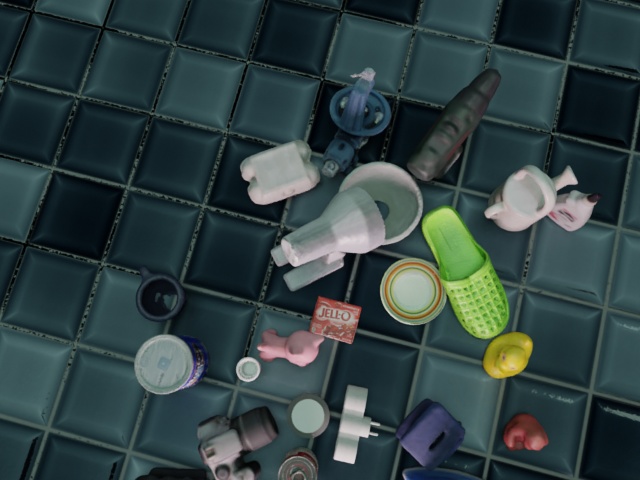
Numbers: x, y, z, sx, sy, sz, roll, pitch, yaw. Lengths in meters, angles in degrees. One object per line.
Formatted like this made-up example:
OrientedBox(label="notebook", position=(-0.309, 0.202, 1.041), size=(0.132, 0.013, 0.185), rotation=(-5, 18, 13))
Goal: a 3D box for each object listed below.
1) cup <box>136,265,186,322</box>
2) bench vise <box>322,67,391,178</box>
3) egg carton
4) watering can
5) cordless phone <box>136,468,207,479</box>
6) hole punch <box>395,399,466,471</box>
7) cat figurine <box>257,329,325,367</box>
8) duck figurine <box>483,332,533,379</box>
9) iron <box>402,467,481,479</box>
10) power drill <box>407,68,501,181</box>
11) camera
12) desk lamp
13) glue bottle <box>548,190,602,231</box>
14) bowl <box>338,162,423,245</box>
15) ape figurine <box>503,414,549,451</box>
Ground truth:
OrientedBox(label="cup", position=(-0.304, 0.104, 1.106), size=(0.092, 0.095, 0.117), rotation=(-35, 81, -5))
OrientedBox(label="bench vise", position=(0.073, -0.221, 1.097), size=(0.121, 0.220, 0.207), rotation=(9, 80, 3))
OrientedBox(label="egg carton", position=(-0.080, -0.136, 1.160), size=(0.150, 0.069, 0.107), rotation=(-21, 80, -3))
OrientedBox(label="watering can", position=(0.397, -0.089, 1.081), size=(0.101, 0.194, 0.173), rotation=(44, 83, 8))
OrientedBox(label="cordless phone", position=(-0.272, 0.461, 0.994), size=(0.147, 0.185, 0.094), rotation=(-3, 79, 1))
OrientedBox(label="hole punch", position=(0.208, 0.359, 1.054), size=(0.101, 0.091, 0.109), rotation=(43, 83, 8))
OrientedBox(label="cat figurine", position=(-0.056, 0.201, 1.073), size=(0.127, 0.118, 0.067), rotation=(3, 80, 2))
OrientedBox(label="duck figurine", position=(0.362, 0.218, 1.080), size=(0.104, 0.086, 0.077), rotation=(-39, 81, -6))
OrientedBox(label="iron", position=(0.268, 0.484, 1.004), size=(0.258, 0.141, 0.119), rotation=(26, 81, 6))
OrientedBox(label="power drill", position=(0.246, -0.201, 1.096), size=(0.075, 0.208, 0.230), rotation=(37, 82, 7))
OrientedBox(label="camera", position=(-0.142, 0.378, 1.051), size=(0.137, 0.101, 0.143), rotation=(-25, 80, -4))
OrientedBox(label="desk lamp", position=(0.010, 0.004, 1.060), size=(0.203, 0.213, 0.118), rotation=(-29, 80, -4))
OrientedBox(label="glue bottle", position=(0.488, -0.064, 1.085), size=(0.078, 0.173, 0.037), rotation=(36, 82, 7))
OrientedBox(label="bowl", position=(0.116, -0.067, 1.141), size=(0.167, 0.075, 0.167), rotation=(0, 80, 1))
OrientedBox(label="ape figurine", position=(0.384, 0.361, 1.050), size=(0.077, 0.092, 0.076), rotation=(19, 80, 4))
